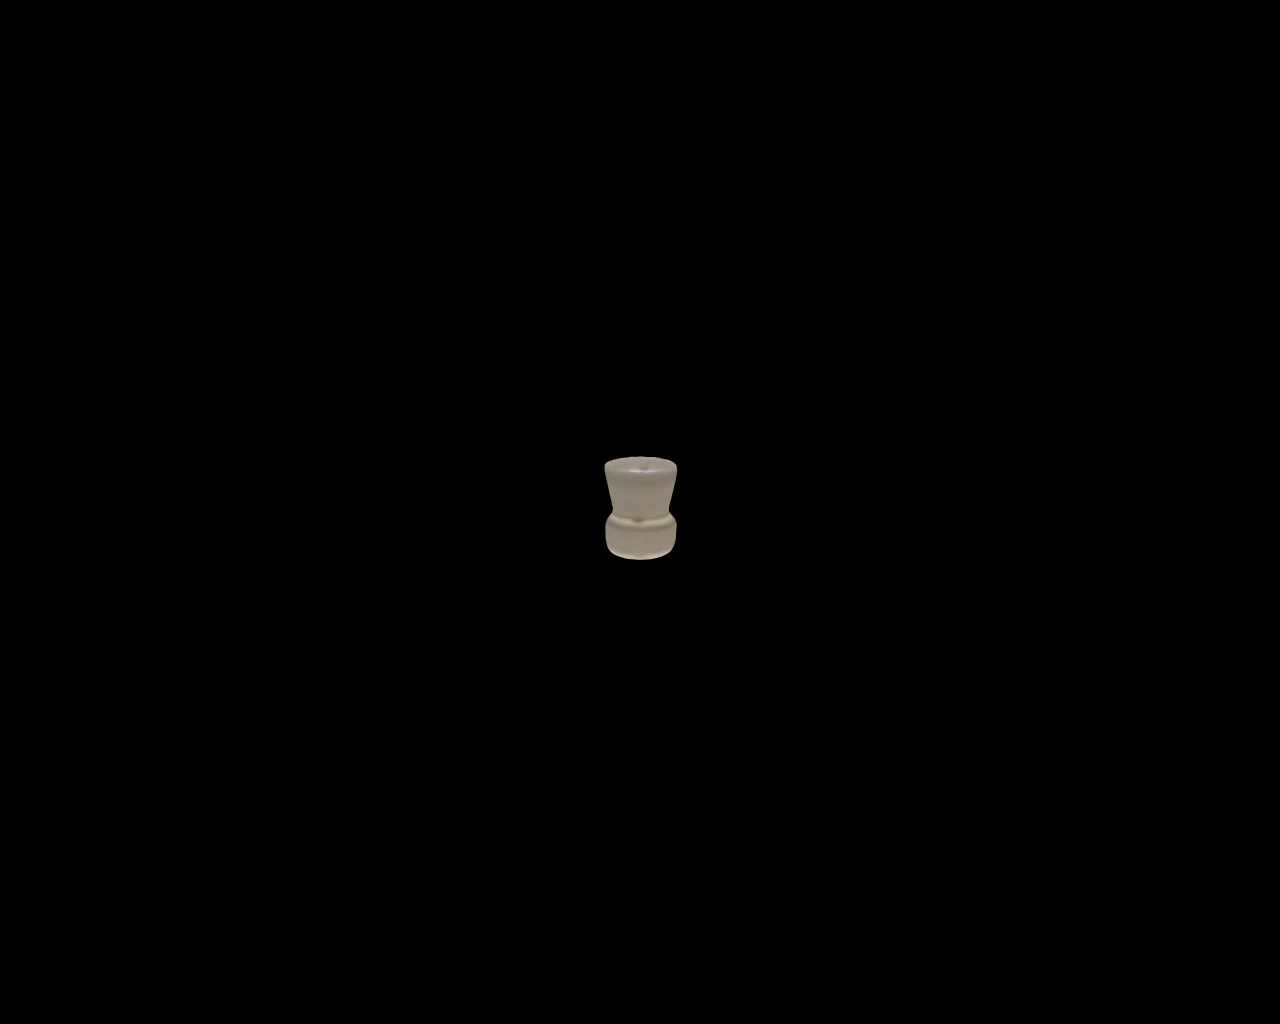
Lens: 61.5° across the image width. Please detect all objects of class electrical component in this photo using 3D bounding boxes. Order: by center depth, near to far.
[{"bbox_3d":[0.001,-0.003,0.650,0.045,0.055,0.045,0,16,0],"label":"electrical component"}]
